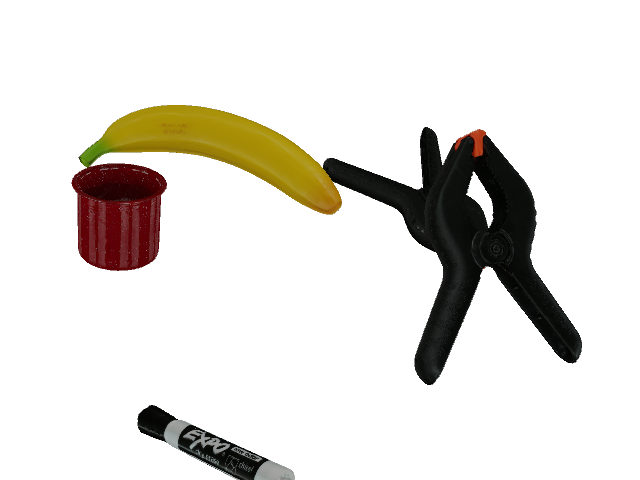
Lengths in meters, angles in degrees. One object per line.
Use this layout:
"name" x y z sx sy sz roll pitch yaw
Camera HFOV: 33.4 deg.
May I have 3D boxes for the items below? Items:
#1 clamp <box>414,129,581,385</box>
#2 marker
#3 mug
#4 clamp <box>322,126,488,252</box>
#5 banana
"clamp" 0.103 0.015 0.719 0.120 0.171 0.039 -15 -4 -23
"marker" -0.066 0.124 0.637 0.121 0.020 0.020 16 10 38
"mug" -0.203 -0.028 1.085 0.093 0.081 0.117 5 28 -3
"clamp" 0.111 -0.044 1.201 0.164 0.210 0.036 -15 -37 -27
"banana" -0.077 -0.066 0.806 0.198 0.069 0.037 10 -19 3
